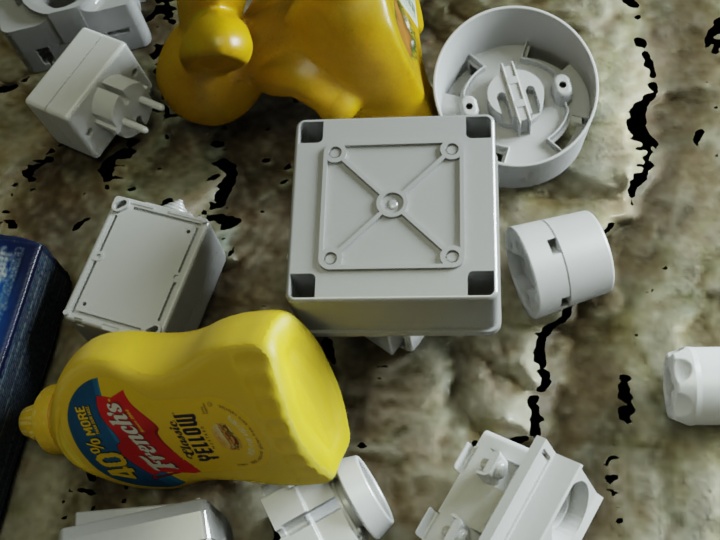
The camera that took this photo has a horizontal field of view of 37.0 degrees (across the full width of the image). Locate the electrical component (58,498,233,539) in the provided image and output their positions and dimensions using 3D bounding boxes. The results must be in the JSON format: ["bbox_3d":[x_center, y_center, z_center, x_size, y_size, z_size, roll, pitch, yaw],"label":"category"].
[{"bbox_3d":[-0.104,0.155,0.571,0.096,0.061,0.061,-12,65,1],"label":"electrical component"}]

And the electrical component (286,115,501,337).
[{"bbox_3d":[0.019,-0.023,0.570,0.109,0.056,0.108,-1,66,6],"label":"electrical component"}]

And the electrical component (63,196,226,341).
[{"bbox_3d":[-0.122,0.004,0.641,0.062,0.061,0.096,15,68,13],"label":"electrical component"}]

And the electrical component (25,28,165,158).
[{"bbox_3d":[-0.162,-0.109,0.699,0.077,0.047,0.065,24,70,25],"label":"electrical component"}]

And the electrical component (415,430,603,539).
[{"bbox_3d":[0.065,0.149,0.553,0.063,0.078,0.121,19,68,38],"label":"electrical component"}]

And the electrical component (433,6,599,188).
[{"bbox_3d":[0.095,-0.103,0.663,0.099,0.064,0.099,-2,66,5],"label":"electrical component"}]

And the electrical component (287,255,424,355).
[{"bbox_3d":[0.000,0.000,0.629,0.096,0.061,0.061,26,72,17],"label":"electrical component"}]

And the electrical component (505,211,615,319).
[{"bbox_3d":[0.116,-0.005,0.623,0.047,0.055,0.055,-16,65,-5],"label":"electrical component"}]

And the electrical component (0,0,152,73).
[{"bbox_3d":[-0.196,-0.179,0.735,0.089,0.055,0.050,-13,65,0],"label":"electrical component"}]

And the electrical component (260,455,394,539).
[{"bbox_3d":[-0.015,0.132,0.581,0.055,0.048,0.066,-30,66,1],"label":"electrical component"}]

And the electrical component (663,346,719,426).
[{"bbox_3d":[0.200,0.063,0.588,0.062,0.043,0.043,-1,66,5],"label":"electrical component"}]
